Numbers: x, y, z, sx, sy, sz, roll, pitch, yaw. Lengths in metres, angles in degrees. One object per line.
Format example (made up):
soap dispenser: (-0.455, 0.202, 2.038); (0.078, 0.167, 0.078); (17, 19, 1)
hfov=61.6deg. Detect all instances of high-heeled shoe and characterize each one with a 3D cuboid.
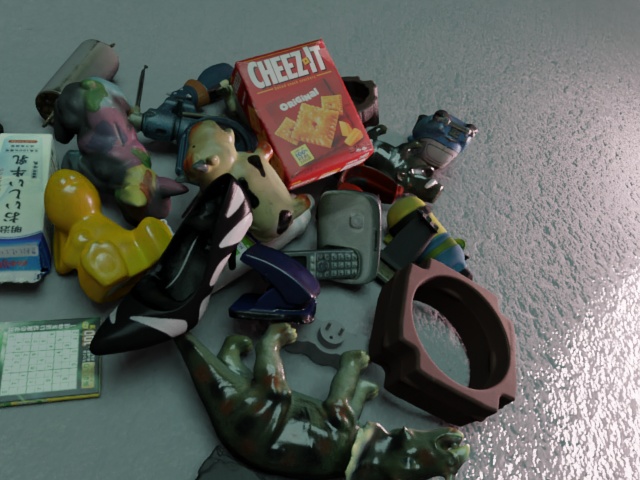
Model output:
high-heeled shoe: (-0.172, 0.024, 0.637); (0.086, 0.145, 0.249); (23, 41, 28)

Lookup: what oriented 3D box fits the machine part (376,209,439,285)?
machine part: (0.136, 0.018, 0.860); (0.084, 0.139, 0.039); (38, 14, 17)

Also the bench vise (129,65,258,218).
bench vise: (-0.203, -0.152, 0.865); (0.223, 0.128, 0.241); (20, 31, -23)

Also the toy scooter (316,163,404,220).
toy scooter: (0.074, -0.077, 0.940); (0.135, 0.075, 0.184); (18, 46, 4)

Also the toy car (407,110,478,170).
toy car: (0.237, -0.189, 1.067); (0.109, 0.162, 0.103); (24, 93, -9)

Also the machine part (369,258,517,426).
machine part: (0.176, 0.143, 0.768); (0.201, 0.087, 0.201); (29, 45, -14)

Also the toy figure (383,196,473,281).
toy figure: (0.186, 0.004, 0.906); (0.082, 0.089, 0.180); (-16, 56, -38)

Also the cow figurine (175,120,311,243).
cow figurine: (-0.114, -0.081, 0.757); (0.194, 0.085, 0.127); (53, 49, -17)

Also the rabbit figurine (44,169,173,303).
rabbit figurine: (-0.294, -0.011, 0.706); (0.122, 0.162, 0.173); (-39, 94, -36)

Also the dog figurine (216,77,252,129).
dog figurine: (-0.097, -0.214, 0.997); (0.121, 0.172, 0.190); (-27, 101, -10)

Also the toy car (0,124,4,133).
toy car: (-0.502, -0.141, 0.782); (0.053, 0.089, 0.202); (-1, 54, -21)

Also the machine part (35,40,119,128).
machine part: (-0.414, -0.270, 0.925); (0.079, 0.079, 0.243); (15, 49, -7)

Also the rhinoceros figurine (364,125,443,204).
rhinoceros figurine: (0.149, -0.139, 1.019); (0.190, 0.073, 0.112); (34, 48, 9)

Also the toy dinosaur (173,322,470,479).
toy dinosaur: (-0.039, 0.214, 0.646); (0.405, 0.131, 0.192); (15, 48, 1)

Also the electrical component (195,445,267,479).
electrical component: (-0.096, 0.311, 0.581); (0.134, 0.058, 0.115); (32, 51, 8)

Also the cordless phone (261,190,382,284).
cordless phone: (-0.002, -0.003, 0.816); (0.184, 0.146, 0.089); (-4, 16, -17)

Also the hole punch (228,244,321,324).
hole punch: (-0.056, 0.058, 0.731); (0.116, 0.142, 0.092); (7, 94, 2)

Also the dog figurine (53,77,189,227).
dog figurine: (-0.286, -0.121, 0.781); (0.219, 0.191, 0.108); (31, 38, 34)

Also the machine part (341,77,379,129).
machine part: (0.032, -0.256, 1.044); (0.179, 0.055, 0.179); (-7, 42, 6)

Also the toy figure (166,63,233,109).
toy figure: (-0.221, -0.285, 1.017); (0.154, 0.064, 0.057); (-47, 115, -35)
